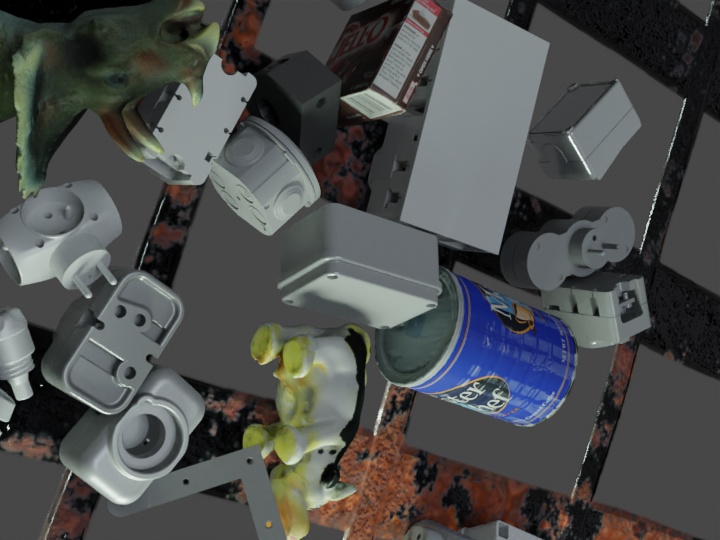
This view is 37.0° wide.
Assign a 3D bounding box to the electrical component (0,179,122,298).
[{"bbox_3d":[-0.194,-0.014,0.721,0.077,0.044,0.079,-31,66,-28],"label":"electrical component"}]

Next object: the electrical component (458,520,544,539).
[{"bbox_3d":[0.136,0.290,0.948,0.109,0.056,0.108,29,50,-32],"label":"electrical component"}]

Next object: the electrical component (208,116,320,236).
[{"bbox_3d":[-0.072,-0.069,0.792,0.051,0.080,0.080,-44,116,-17],"label":"electrical component"}]

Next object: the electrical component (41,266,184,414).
[{"bbox_3d":[-0.173,0.046,0.746,0.054,0.059,0.095,39,73,-29],"label":"electrical component"}]

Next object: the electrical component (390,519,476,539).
[{"bbox_3d":[0.062,0.238,0.906,0.079,0.077,0.043,21,82,-32],"label":"electrical component"}]

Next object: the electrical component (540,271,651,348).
[{"bbox_3d":[0.215,0.036,0.983,0.050,0.089,0.055,-20,105,-31],"label":"electrical component"}]

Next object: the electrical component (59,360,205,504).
[{"bbox_3d":[-0.159,0.114,0.761,0.053,0.059,0.095,48,69,-27],"label":"electrical component"}]

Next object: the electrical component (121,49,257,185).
[{"bbox_3d":[-0.124,-0.110,0.768,0.050,0.056,0.089,34,76,-31],"label":"electrical component"}]

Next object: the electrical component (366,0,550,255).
[{"bbox_3d":[0.079,-0.117,0.898,0.105,0.060,0.186,17,84,-33],"label":"electrical component"}]

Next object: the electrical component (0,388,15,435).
[{"bbox_3d":[-0.260,0.097,0.702,0.066,0.048,0.055,44,78,-28],"label":"electrical component"}]

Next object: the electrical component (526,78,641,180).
[{"bbox_3d":[0.209,-0.129,0.982,0.096,0.062,0.061,-46,117,-22],"label":"electrical component"}]

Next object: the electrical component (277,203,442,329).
[{"bbox_3d":[0.000,0.000,0.837,0.113,0.078,0.057,17,61,-33],"label":"electrical component"}]

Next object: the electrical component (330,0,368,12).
[{"bbox_3d":[-0.006,-0.257,0.841,0.079,0.043,0.077,-47,117,-22],"label":"electrical component"}]

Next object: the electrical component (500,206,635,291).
[{"bbox_3d":[0.202,-0.020,0.979,0.138,0.074,0.052,-20,105,-31],"label":"electrical component"}]

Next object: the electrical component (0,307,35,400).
[{"bbox_3d":[-0.235,0.058,0.722,0.035,0.035,0.061,-24,108,-30],"label":"electrical component"}]
